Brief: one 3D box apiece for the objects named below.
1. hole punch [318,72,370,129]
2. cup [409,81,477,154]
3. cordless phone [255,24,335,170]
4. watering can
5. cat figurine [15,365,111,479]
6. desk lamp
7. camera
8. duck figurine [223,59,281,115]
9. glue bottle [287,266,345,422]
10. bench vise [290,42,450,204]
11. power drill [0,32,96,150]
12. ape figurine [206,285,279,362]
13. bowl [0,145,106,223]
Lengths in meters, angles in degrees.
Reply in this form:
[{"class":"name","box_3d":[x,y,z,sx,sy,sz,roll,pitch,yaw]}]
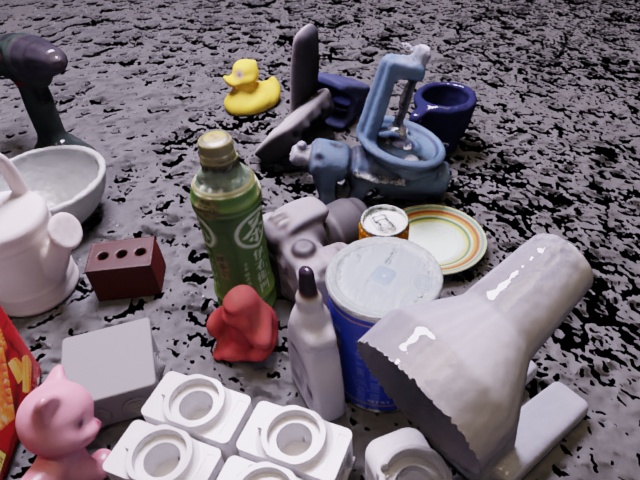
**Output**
[{"class":"hole punch","box_3d":[0.021,-0.253,0.963,0.108,0.091,0.101,23,48,27]},{"class":"cup","box_3d":[0.175,-0.171,0.856,0.118,0.095,0.091,-33,49,-29]},{"class":"cordless phone","box_3d":[-0.040,-0.213,0.852,0.094,0.185,0.148,14,45,19]},{"class":"watering can","box_3d":[-0.346,-0.014,0.645,0.173,0.194,0.101,-5,41,0]},{"class":"cat figurine","box_3d":[-0.229,0.176,0.480,0.067,0.118,0.128,8,43,14]},{"class":"desk lamp","box_3d":[0.134,0.105,0.458,0.204,0.214,0.117,-30,47,-26]},{"class":"camera","box_3d":[0.006,0.002,0.669,0.137,0.101,0.142,-27,46,-24]},{"class":"duck figurine","box_3d":[-0.122,-0.275,1.003,0.105,0.086,0.077,-20,44,-17]},{"class":"glue bottle","box_3d":[-0.006,0.089,0.518,0.037,0.173,0.078,-19,44,-16]},{"class":"bench vise","box_3d":[0.070,-0.130,0.723,0.208,0.220,0.121,-17,43,-14]},{"class":"power drill","box_3d":[-0.418,-0.214,0.866,0.228,0.209,0.076,28,51,31]},{"class":"ape figurine","box_3d":[-0.079,0.083,0.592,0.076,0.092,0.077,-31,48,-27]},{"class":"bowl","box_3d":[-0.369,-0.057,0.786,0.167,0.075,0.167,-2,42,2]}]
